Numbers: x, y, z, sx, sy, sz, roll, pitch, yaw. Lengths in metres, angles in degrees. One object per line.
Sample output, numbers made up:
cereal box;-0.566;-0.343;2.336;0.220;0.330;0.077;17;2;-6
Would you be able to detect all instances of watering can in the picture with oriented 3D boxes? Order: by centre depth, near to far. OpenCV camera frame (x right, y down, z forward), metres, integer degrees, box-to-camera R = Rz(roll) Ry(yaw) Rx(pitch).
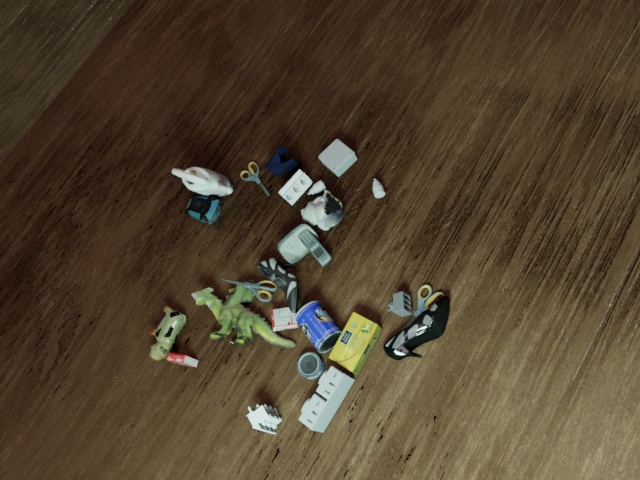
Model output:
watering can;-0.435;-0.223;2.070;0.350;0.223;0.104;21;95;27

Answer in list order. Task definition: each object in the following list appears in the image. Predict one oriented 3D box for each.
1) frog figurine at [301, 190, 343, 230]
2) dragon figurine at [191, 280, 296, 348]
frog figurine;0.006;-0.096;1.910;0.157;0.123;0.140;-38;59;45
dragon figurine;-0.266;0.250;1.837;0.410;0.119;0.248;7;61;7
